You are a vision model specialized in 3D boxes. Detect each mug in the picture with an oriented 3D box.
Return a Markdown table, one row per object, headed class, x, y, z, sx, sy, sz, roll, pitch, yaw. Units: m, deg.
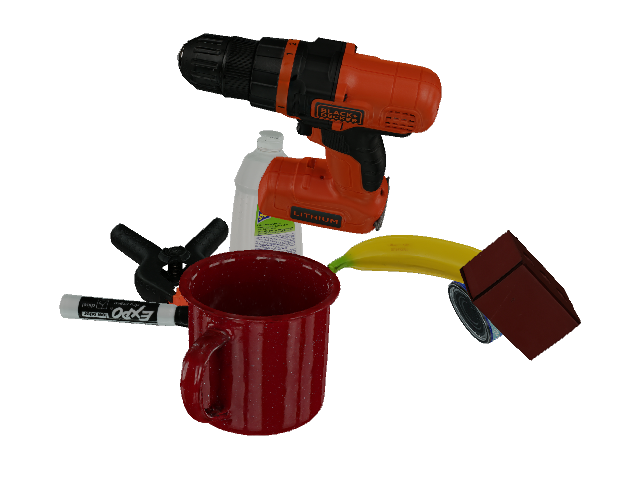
| class | x | y | z | sx | sy | sz | roll | pitch | yaw |
| --- | --- | --- | --- | --- | --- | --- | --- | --- | --- |
| mug | -0.042 | 0.065 | 0.619 | 0.093 | 0.081 | 0.117 | 14 | 26 | 24 |

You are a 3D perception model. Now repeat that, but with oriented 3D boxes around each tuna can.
| class | x | y | z | sx | sy | sz | roll | pitch | yaw |
| --- | --- | --- | --- | --- | --- | --- | --- | --- | --- |
| tuna can | 0.188 | 0.079 | 1.263 | 0.033 | 0.086 | 0.086 | -30 | 7 | -13 |

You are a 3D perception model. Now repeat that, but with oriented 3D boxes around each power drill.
| class | x | y | z | sx | sy | sz | roll | pitch | yaw |
| --- | --- | --- | --- | --- | --- | --- | --- | --- | --- |
| power drill | -0.011 | -0.079 | 0.798 | 0.184 | 0.057 | 0.188 | 12 | -26 | 4 |

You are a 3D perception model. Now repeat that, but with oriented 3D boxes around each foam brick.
| class | x | y | z | sx | sy | sz | roll | pitch | yaw |
| --- | --- | --- | --- | --- | --- | --- | --- | --- | --- |
| foam brick | 0.155 | 0.043 | 0.828 | 0.051 | 0.078 | 0.053 | -40 | 24 | 15 |

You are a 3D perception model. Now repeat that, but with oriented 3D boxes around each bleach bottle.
| class | x | y | z | sx | sy | sz | roll | pitch | yaw |
| --- | --- | --- | --- | --- | --- | --- | --- | --- | --- |
| bleach bottle | -0.062 | -0.012 | 1.322 | 0.102 | 0.251 | 0.068 | -10 | 25 | -34 |

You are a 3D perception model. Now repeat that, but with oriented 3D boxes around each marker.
| class | x | y | z | sx | sy | sz | roll | pitch | yaw |
| --- | --- | --- | --- | --- | --- | --- | --- | --- | --- |
| marker | -0.141 | 0.055 | 0.825 | 0.121 | 0.020 | 0.020 | 4 | 1 | 10 |

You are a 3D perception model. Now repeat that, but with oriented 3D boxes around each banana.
| class | x | y | z | sx | sy | sz | roll | pitch | yaw |
| --- | --- | --- | --- | --- | --- | --- | --- | --- | --- |
| banana | 0.110 | 0.026 | 1.044 | 0.198 | 0.037 | 0.069 | 6 | 45 | 15 |

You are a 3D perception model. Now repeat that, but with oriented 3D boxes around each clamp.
| class | x | y | z | sx | sy | sz | roll | pitch | yaw |
| --- | --- | --- | --- | --- | --- | --- | --- | --- | --- |
| clamp | -0.135 | 0.022 | 1.052 | 0.120 | 0.039 | 0.172 | -14 | 33 | -14 |
